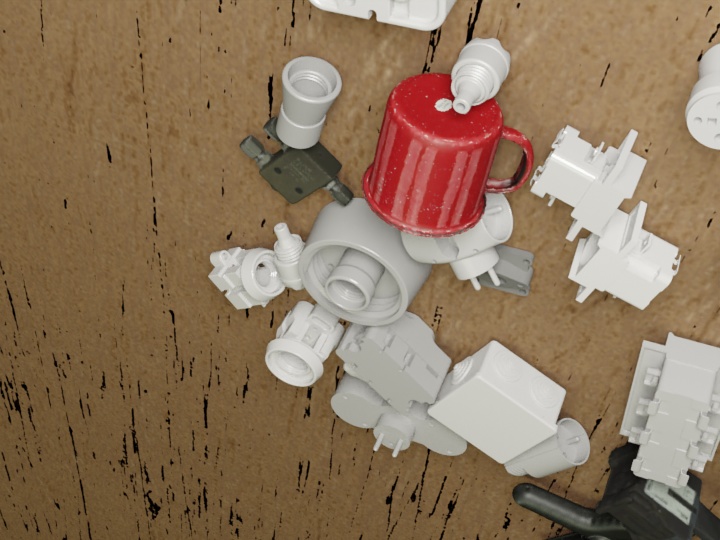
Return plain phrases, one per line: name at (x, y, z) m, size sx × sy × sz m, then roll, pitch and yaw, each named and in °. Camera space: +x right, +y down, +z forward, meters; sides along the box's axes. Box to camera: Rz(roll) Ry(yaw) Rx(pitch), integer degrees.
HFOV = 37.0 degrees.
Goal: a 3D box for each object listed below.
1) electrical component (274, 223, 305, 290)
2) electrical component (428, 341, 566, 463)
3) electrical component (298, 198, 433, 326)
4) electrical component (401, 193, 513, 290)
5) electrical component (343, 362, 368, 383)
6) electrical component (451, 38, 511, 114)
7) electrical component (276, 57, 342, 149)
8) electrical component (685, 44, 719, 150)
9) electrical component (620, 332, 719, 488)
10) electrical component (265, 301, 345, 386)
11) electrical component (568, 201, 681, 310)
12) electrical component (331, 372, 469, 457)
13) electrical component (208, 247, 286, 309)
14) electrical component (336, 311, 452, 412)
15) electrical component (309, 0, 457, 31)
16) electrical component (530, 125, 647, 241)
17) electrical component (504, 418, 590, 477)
electrical component at (-0.060, -0.014, 0.939) m, size 0.035 × 0.035 × 0.061 m, roll 2°, pitch 132°, yaw 29°
electrical component at (0.123, 0.118, 0.962) m, size 0.100 × 0.048 × 0.099 m, roll 35°, pitch 141°, yaw -8°
electrical component at (0.000, 0.000, 0.898) m, size 0.108 × 0.060 × 0.108 m, roll 17°, pitch 139°, yaw 15°
electrical component at (0.083, -0.019, 0.835) m, size 0.077 × 0.043 × 0.079 m, roll -15°, pitch 112°, yaw 40°
electrical component at (0.017, 0.092, 1.009) m, size 0.061 × 0.035 × 0.035 m, roll 27°, pitch 141°, yaw -2°
electrical component at (0.077, -0.126, 0.714) m, size 0.035 × 0.061 × 0.035 m, roll 16°, pitch 139°, yaw 15°
electrical component at (-0.042, -0.122, 0.807) m, size 0.044 × 0.044 × 0.065 m, roll 27°, pitch 146°, yaw 3°
electrical component at (0.225, -0.106, 0.654) m, size 0.045 × 0.055 × 0.045 m, roll 16°, pitch 139°, yaw 15°
electrical component at (0.256, 0.118, 0.872) m, size 0.079 × 0.063 × 0.121 m, roll 15°, pitch 139°, yaw 16°
electrical component at (-0.054, 0.072, 1.010) m, size 0.058 × 0.057 × 0.078 m, roll 35°, pitch 141°, yaw -8°
electrical component at (0.195, -0.007, 0.790) m, size 0.064 × 0.042 × 0.081 m, roll 27°, pitch 142°, yaw -3°
electrical component at (0.036, 0.146, 1.024) m, size 0.138 × 0.073 × 0.052 m, roll 16°, pitch 139°, yaw 15°
electrical component at (-0.098, 0.006, 0.975) m, size 0.055 × 0.048 × 0.066 m, roll -9°, pitch 129°, yaw 47°
electrical component at (0.032, 0.074, 0.963) m, size 0.089 × 0.055 × 0.050 m, roll 44°, pitch 138°, yaw -19°
electrical component at (0.018, -0.195, 0.676) m, size 0.095 × 0.059 × 0.053 m, roll 15°, pitch 139°, yaw 16°
electrical component at (0.157, -0.064, 0.750) m, size 0.064 × 0.042 × 0.081 m, roll 28°, pitch 140°, yaw 3°
electrical component at (0.168, 0.168, 0.994) m, size 0.043 × 0.043 × 0.081 m, roll 41°, pitch 139°, yaw -15°
